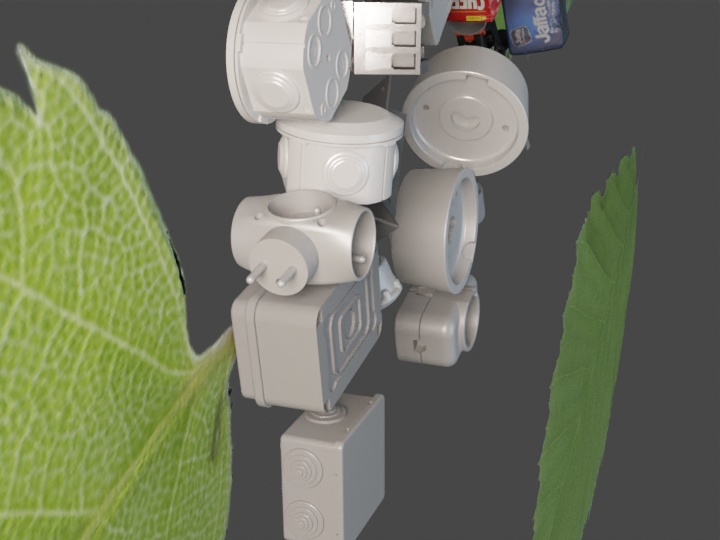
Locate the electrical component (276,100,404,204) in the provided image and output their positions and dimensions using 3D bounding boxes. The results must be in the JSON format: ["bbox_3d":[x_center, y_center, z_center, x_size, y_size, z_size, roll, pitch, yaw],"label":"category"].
[{"bbox_3d":[-0.014,-0.076,0.681,0.080,0.080,0.051,-44,141,-61],"label":"electrical component"}]

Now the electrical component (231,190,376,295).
[{"bbox_3d":[-0.040,-0.011,0.629,0.079,0.077,0.044,-53,145,-54],"label":"electrical component"}]

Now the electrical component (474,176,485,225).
[{"bbox_3d":[0.100,-0.077,1.056,0.078,0.040,0.040,77,27,-43],"label":"electrical component"}]

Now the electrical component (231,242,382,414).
[{"bbox_3d":[-0.032,0.031,0.694,0.113,0.057,0.078,-53,144,-56],"label":"electrical component"}]

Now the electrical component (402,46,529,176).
[{"bbox_3d":[0.094,-0.141,0.926,0.060,0.108,0.108,-73,159,-45],"label":"electrical component"}]

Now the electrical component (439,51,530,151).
[{"bbox_3d":[0.113,-0.150,1.031,0.063,0.079,0.121,-56,154,-10],"label":"electrical component"}]

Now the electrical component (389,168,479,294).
[{"bbox_3d":[0.059,-0.036,0.922,0.108,0.060,0.108,6,90,-70],"label":"electrical component"}]

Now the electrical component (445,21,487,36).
[{"bbox_3d":[0.107,-0.264,1.013,0.043,0.043,0.081,72,31,-50],"label":"electrical component"}]

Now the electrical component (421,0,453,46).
[{"bbox_3d":[0.042,-0.232,0.831,0.099,0.048,0.099,70,33,-52],"label":"electrical component"}]

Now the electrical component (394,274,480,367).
[{"bbox_3d":[0.075,0.043,0.994,0.095,0.059,0.053,-58,148,-51],"label":"electrical component"}]

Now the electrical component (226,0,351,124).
[{"bbox_3d":[-0.041,-0.125,0.628,0.080,0.051,0.080,6,90,-70],"label":"electrical component"}]

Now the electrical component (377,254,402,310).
[{"bbox_3d":[0.000,0.000,0.800,0.062,0.048,0.048,66,29,-16],"label":"electrical component"}]

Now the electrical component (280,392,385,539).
[{"bbox_3d":[-0.019,0.143,0.777,0.100,0.048,0.099,-40,133,-63],"label":"electrical component"}]
